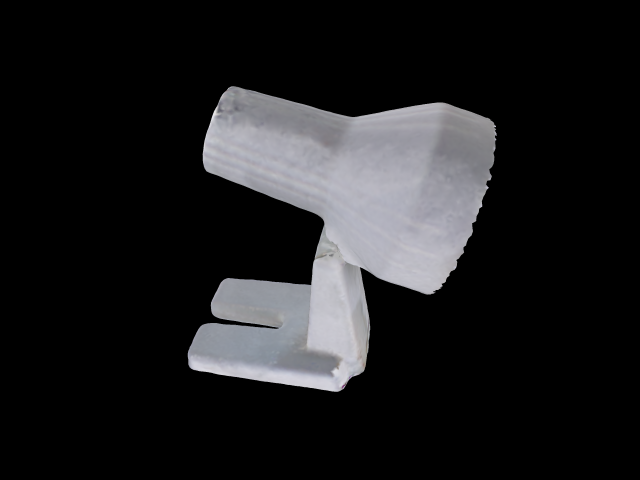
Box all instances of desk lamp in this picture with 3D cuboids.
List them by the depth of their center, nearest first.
[{"bbox_3d":[0.004,0.001,0.400,0.203,0.214,0.118,5,36,7],"label":"desk lamp"}]
